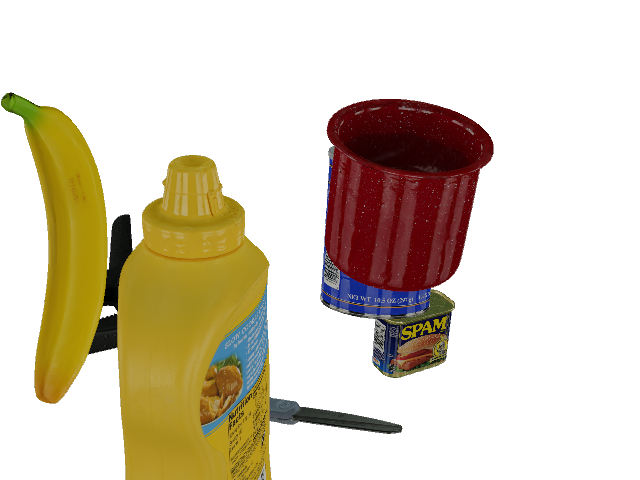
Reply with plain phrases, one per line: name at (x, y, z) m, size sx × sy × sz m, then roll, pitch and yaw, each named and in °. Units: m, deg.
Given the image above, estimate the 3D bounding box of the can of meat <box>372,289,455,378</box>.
can of meat at (0.115, 0.117, 1.342) m, size 0.101 × 0.084 × 0.058 m, roll -12°, pitch 30°, yaw -28°

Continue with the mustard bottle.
mustard bottle at (-0.052, 0.056, 0.455) m, size 0.058 × 0.192 × 0.096 m, roll 9°, pitch 26°, yaw 16°

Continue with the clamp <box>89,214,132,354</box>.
clamp at (-0.185, 0.044, 1.023) m, size 0.165 × 0.036 × 0.209 m, roll 26°, pitch 36°, yaw 24°

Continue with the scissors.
scissors at (-0.045, 0.138, 0.816) m, size 0.202 × 0.016 × 0.096 m, roll 11°, pitch 28°, yaw 42°

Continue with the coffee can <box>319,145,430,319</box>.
coffee can at (0.054, -0.011, 0.966) m, size 0.103 × 0.140 × 0.103 m, roll 3°, pitch 14°, yaw -1°

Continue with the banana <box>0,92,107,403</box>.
banana at (-0.162, 0.001, 0.663) m, size 0.037 × 0.198 × 0.069 m, roll 11°, pitch 22°, yaw 38°

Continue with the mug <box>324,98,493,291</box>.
mug at (0.052, -0.030, 0.620) m, size 0.093 × 0.081 × 0.117 m, roll 23°, pitch 36°, yaw 24°
